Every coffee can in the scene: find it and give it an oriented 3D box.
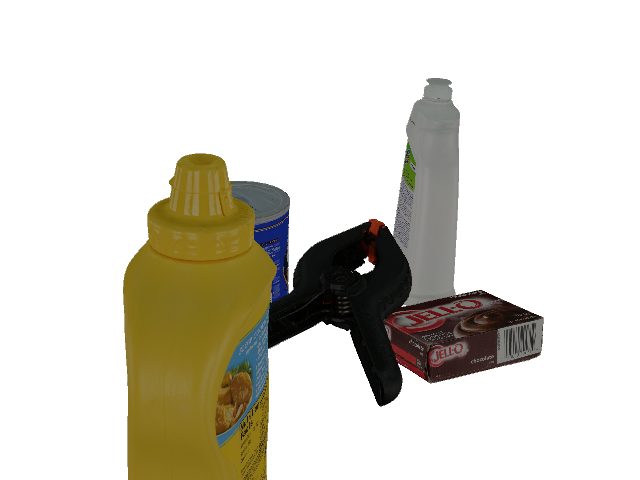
[{"bbox_3d":[-0.081,0.025,1.036,0.103,0.140,0.103,1,23,0],"label":"coffee can"}]

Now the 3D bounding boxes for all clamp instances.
[{"bbox_3d":[0.021,0.043,0.688,0.120,0.039,0.171,21,41,20],"label":"clamp"}]

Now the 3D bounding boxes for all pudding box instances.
[{"bbox_3d":[0.112,0.077,0.881,0.113,0.039,0.090,-8,17,-25],"label":"pudding box"}]

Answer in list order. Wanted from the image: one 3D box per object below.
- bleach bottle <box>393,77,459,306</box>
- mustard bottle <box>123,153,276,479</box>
[{"bbox_3d":[0.124,-0.056,1.207,0.068,0.251,0.102,-2,24,-13],"label":"bleach bottle"},{"bbox_3d":[-0.048,0.058,0.435,0.058,0.192,0.096,8,24,10],"label":"mustard bottle"}]
